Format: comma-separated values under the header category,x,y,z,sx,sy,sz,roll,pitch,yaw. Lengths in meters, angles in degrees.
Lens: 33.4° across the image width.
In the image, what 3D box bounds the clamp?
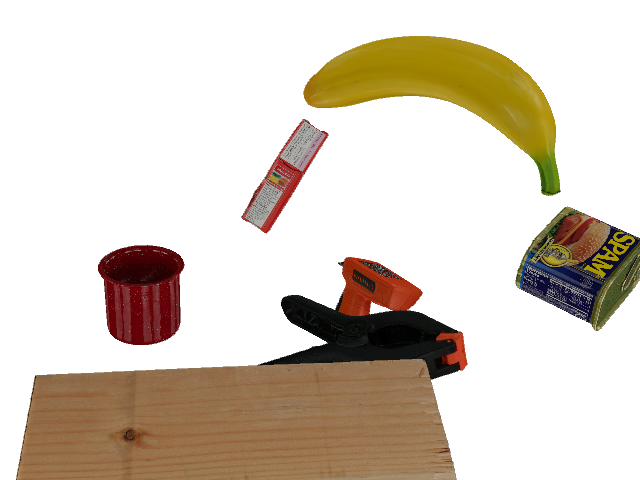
category,x,y,z,sx,sy,sz,roll,pitch,yaw
clamp,0.019,0.085,0.790,0.172,0.039,0.120,2,37,32

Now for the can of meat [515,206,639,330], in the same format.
category,x,y,z,sx,sy,sz,roll,pitch,yaw
can of meat,0.238,0.022,0.968,0.084,0.057,0.101,27,47,28

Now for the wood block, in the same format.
category,x,y,z,sx,sy,sz,roll,pitch,yaw
wood block,-0.043,0.125,0.552,0.206,0.090,0.091,-1,35,-5

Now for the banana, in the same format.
category,x,y,z,sx,sy,sz,roll,pitch,yaw
banana,0.068,-0.091,0.651,0.198,0.069,0.037,26,7,38

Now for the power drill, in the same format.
category,x,y,z,sx,sy,sz,roll,pitch,yaw
power drill,0.049,0.127,1.244,0.057,0.188,0.185,13,14,-41

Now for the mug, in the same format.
category,x,y,z,sx,sy,sz,roll,pitch,yaw
mug,-0.205,0.058,1.186,0.093,0.081,0.117,-23,37,-40

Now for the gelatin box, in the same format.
category,x,y,z,sx,sy,sz,roll,pitch,yaw
gelatin box,-0.032,-0.059,0.951,0.030,0.073,0.089,32,33,-3
